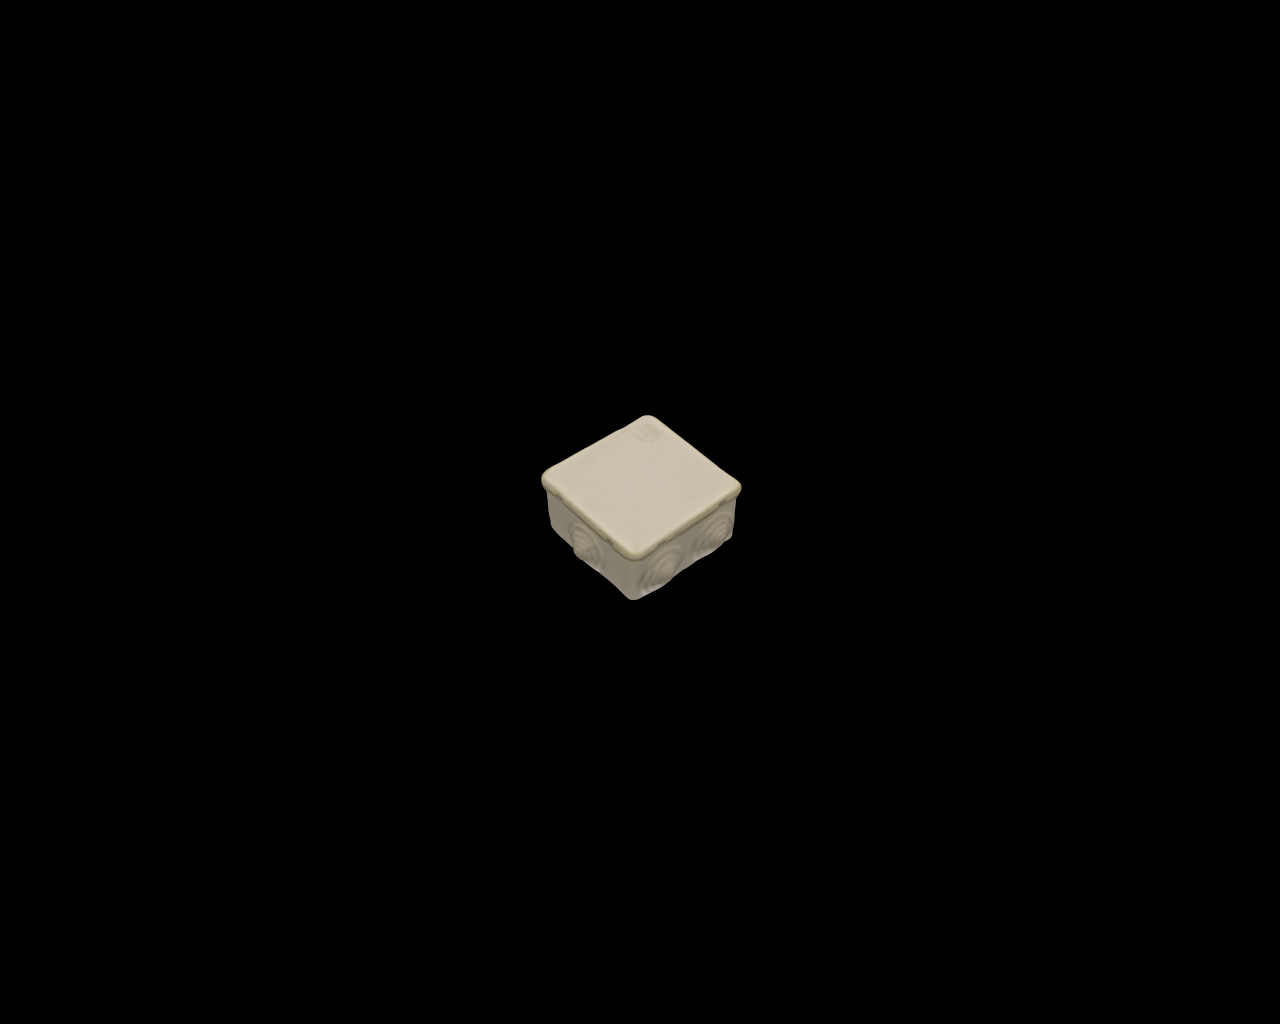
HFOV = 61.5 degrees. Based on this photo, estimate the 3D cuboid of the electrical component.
[{"bbox_3d":[0.001,-0.003,0.650,0.100,0.048,0.100,-32,54,-27],"label":"electrical component"}]
